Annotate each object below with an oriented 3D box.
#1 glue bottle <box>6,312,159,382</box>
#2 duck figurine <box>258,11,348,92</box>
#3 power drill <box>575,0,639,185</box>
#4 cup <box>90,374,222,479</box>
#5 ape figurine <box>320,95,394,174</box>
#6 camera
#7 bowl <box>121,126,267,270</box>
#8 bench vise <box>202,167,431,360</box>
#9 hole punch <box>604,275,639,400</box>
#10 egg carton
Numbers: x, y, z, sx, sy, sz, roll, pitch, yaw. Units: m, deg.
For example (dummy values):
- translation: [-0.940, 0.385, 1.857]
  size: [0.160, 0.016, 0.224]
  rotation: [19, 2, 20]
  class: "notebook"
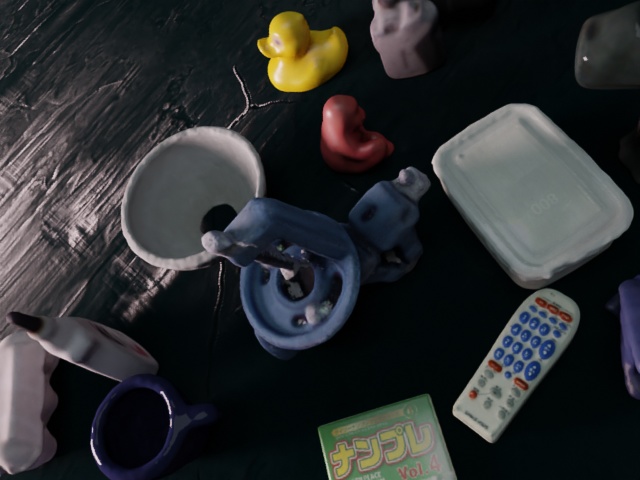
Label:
- translation: [-0.227, 0.097, 0.544]
  size: [0.078, 0.173, 0.037]
  rotation: [26, 77, 26]
  class: "glue bottle"
- translation: [-0.023, -0.231, 0.671]
  size: [0.104, 0.086, 0.077]
  rotation: [-18, 63, 10]
  class: "duck figurine"
- translation: [0.316, -0.117, 0.439]
  size: [0.229, 0.209, 0.076]
  rotation: [6, 69, 21]
  class: "power drill"
- translation: [-0.132, 0.173, 0.524]
  size: [0.117, 0.095, 0.091]
  rotation: [-16, 63, 11]
  class: "cup"
- translation: [0.030, -0.116, 0.599]
  size: [0.076, 0.092, 0.077]
  rotation: [-22, 62, 8]
  class: "ape figurine"
- translation: [0.125, -0.273, 0.632]
  size: [0.136, 0.101, 0.143]
  rotation: [-6, 66, 16]
  class: "camera"
- translation: [-0.126, -0.036, 0.625]
  size: [0.167, 0.075, 0.167]
  rotation: [-7, 65, 15]
  class: "bowl"
- translation: [-0.005, -0.003, 0.488]
  size: [0.121, 0.220, 0.207]
  rotation: [28, 78, 27]
  class: "bench vise"
- translation: [0.284, 0.069, 0.435]
  size: [0.108, 0.091, 0.101]
  rotation: [-3, 66, 17]
  class: "hole punch"
- translation: [-0.332, 0.173, 0.604]
  size: [0.107, 0.069, 0.150]
  rotation: [-18, 63, 10]
  class: "egg carton"
